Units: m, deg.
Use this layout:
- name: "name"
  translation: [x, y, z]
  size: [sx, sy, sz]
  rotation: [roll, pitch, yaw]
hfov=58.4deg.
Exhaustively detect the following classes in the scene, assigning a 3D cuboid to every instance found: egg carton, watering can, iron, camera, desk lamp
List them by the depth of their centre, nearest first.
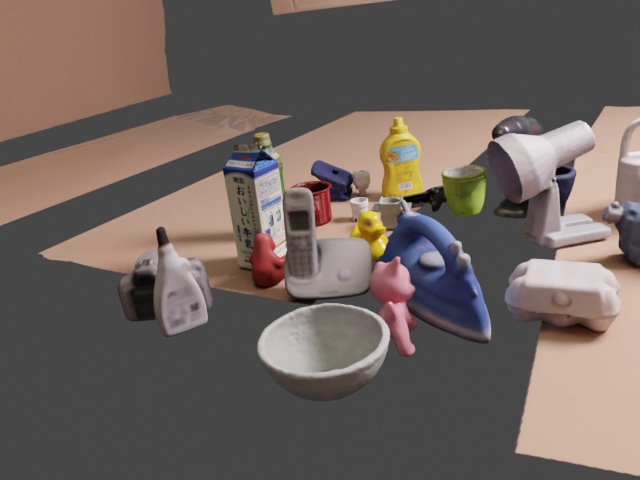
- name: "egg carton"
  translation: [0.343, 0.077, 0.813]
  size: [0.150, 0.069, 0.107]
  rotation: [4, 25, 24]
- name: "iron"
  translation: [0.179, 0.036, 0.865]
  size: [0.119, 0.141, 0.257]
  rotation: [-14, 23, -16]
- name: "camera"
  translation: [-0.259, 0.061, 0.981]
  size: [0.143, 0.101, 0.136]
  rotation: [-7, 22, -1]
- name: "desk lamp"
  translation: [0.410, -0.100, 1.032]
  size: [0.203, 0.214, 0.117]
  rotation: [-10, 23, -7]
- name: "watering can"
  translation: [0.620, -0.135, 1.082]
  size: [0.101, 0.194, 0.173]
  rotation: [-5, 23, 5]

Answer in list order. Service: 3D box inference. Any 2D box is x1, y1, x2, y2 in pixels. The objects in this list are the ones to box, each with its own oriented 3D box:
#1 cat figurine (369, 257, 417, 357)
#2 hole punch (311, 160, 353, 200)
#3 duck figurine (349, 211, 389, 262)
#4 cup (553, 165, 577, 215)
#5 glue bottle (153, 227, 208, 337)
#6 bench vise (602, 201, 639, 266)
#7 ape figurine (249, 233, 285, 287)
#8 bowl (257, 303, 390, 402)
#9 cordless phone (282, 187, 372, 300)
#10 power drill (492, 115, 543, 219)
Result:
- name: "cat figurine"
  translation: [0.100, 0.083, 0.805]
  size: [0.067, 0.118, 0.128]
  rotation: [-2, 23, 11]
- name: "hole punch"
  translation: [0.031, -0.152, 1.424]
  size: [0.101, 0.091, 0.109]
  rotation: [-3, 23, 10]
- name: "duck figurine"
  translation: [0.092, -0.014, 1.083]
  size: [0.078, 0.086, 0.104]
  rotation: [-18, 25, -24]
- name: "cup"
  translation: [0.458, -0.097, 1.167]
  size: [0.117, 0.095, 0.091]
  rotation: [-5, 23, 5]
- name: "glue bottle"
  translation: [-0.225, 0.060, 0.878]
  size: [0.078, 0.173, 0.037]
  rotation: [-18, 25, -26]
- name: "bench vise"
  translation: [0.565, -0.065, 0.895]
  size: [0.207, 0.220, 0.121]
  rotation: [-10, 23, -7]
- name: "ape figurine"
  translation: [-0.094, 0.030, 1.020]
  size: [0.077, 0.092, 0.076]
  rotation: [9, 27, 33]
- name: "bowl"
  translation: [0.007, 0.151, 0.723]
  size: [0.167, 0.075, 0.167]
  rotation: [-6, 22, 3]
- name: "cordless phone"
  translation: [0.009, 0.003, 0.933]
  size: [0.147, 0.185, 0.094]
  rotation: [-5, 23, 5]
- name: "power drill"
  translation: [0.403, -0.156, 1.176]
  size: [0.075, 0.209, 0.230]
  rotation: [8, 27, 32]
